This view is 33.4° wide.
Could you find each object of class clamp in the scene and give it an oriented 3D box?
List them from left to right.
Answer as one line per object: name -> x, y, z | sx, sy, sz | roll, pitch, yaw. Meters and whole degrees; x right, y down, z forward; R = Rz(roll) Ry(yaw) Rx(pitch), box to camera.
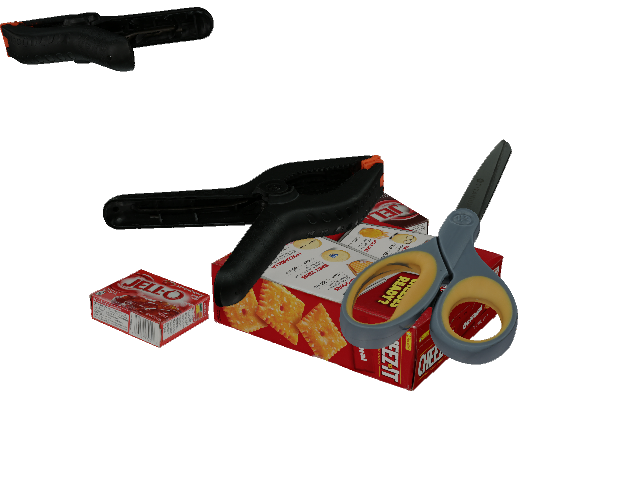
clamp -> -0.171, -0.160, 0.831 | 0.172, 0.039, 0.120 | 12, 23, 34
clamp -> -0.043, -0.024, 0.782 | 0.209, 0.036, 0.165 | -26, 37, -37

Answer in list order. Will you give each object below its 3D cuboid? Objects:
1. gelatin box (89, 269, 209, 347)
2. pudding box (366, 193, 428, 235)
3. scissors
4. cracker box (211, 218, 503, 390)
gelatin box -> -0.162, 0.062, 1.013 | 0.089, 0.030, 0.073 | 19, 28, 28
pudding box -> 0.048, -0.011, 1.170 | 0.113, 0.039, 0.090 | -18, 30, -25
scissors -> 0.089, 0.004, 0.576 | 0.096, 0.016, 0.201 | 25, 45, 30
cracker box -> 0.033, 0.046, 0.973 | 0.214, 0.072, 0.163 | 17, 30, 31
